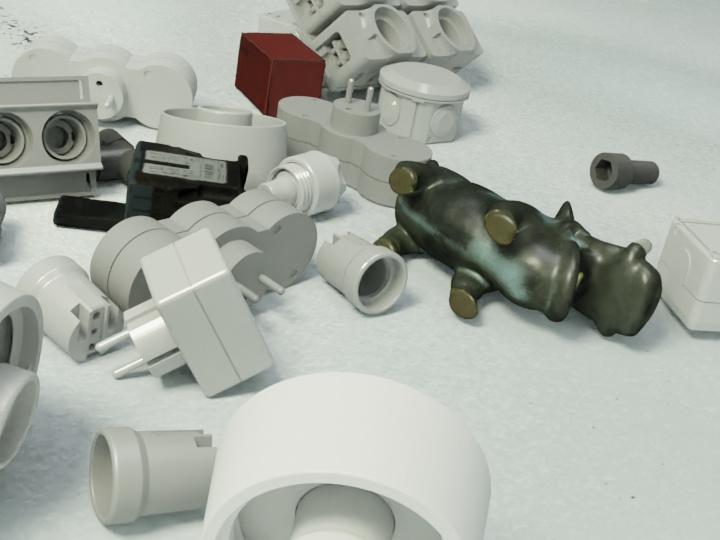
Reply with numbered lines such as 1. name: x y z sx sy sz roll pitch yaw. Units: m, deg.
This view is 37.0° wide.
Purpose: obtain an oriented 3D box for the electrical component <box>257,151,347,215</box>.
1. electrical component: -0.043 -0.057 0.741 0.043 0.043 0.062 30 34 33

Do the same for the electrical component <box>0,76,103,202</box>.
1. electrical component: -0.237 -0.084 0.695 0.121 0.078 0.063 -8 11 -32

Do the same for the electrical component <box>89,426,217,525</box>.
1. electrical component: -0.087 0.086 0.457 0.046 0.040 0.040 1 28 -29

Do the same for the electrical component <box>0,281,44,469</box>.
1. electrical component: -0.164 0.051 0.426 0.060 0.108 0.108 18 28 1

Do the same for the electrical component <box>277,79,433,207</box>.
1. electrical component: -0.005 -0.107 0.817 0.138 0.073 0.052 28 32 30

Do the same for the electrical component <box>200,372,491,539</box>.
1. electrical component: -0.007 0.098 0.395 0.108 0.108 0.060 11 33 1

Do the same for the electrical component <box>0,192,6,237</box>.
1. electrical component: -0.227 -0.029 0.625 0.040 0.040 0.046 6 22 -10

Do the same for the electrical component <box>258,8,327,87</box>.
1. electrical component: -0.044 -0.221 1.047 0.100 0.048 0.100 24 31 26

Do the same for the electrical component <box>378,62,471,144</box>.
1. electrical component: 0.053 -0.147 0.940 0.080 0.051 0.080 9 27 -5

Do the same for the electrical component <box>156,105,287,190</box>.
1. electrical component: -0.100 -0.084 0.776 0.099 0.064 0.099 6 14 -2

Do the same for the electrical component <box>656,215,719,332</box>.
1. electrical component: 0.251 0.008 0.707 0.096 0.061 0.061 4 28 -13

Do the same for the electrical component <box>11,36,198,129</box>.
1. electrical component: -0.198 -0.139 0.830 0.138 0.052 0.073 7 28 -6

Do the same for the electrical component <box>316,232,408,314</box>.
1. electrical component: 0.000 0.000 0.654 0.040 0.040 0.046 -10 27 -34

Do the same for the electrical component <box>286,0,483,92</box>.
1. electrical component: 0.029 -0.234 1.011 0.186 0.060 0.105 -16 78 -49

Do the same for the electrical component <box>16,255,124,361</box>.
1. electrical component: -0.150 0.021 0.559 0.046 0.040 0.040 36 36 29

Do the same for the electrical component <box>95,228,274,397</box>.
1. electrical component: -0.094 0.030 0.542 0.077 0.065 0.047 -26 36 -6

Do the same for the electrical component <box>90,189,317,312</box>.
1. electrical component: -0.075 -0.002 0.613 0.074 0.052 0.138 32 34 34
